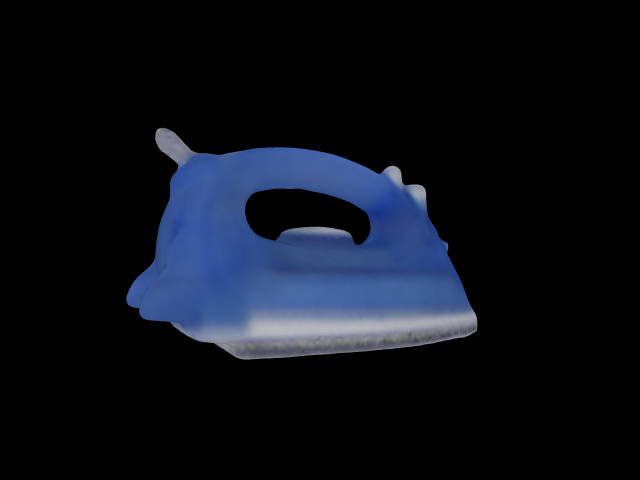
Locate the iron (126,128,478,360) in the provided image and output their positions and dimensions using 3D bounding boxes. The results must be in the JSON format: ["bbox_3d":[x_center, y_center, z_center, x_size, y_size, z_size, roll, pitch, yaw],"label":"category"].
[{"bbox_3d":[0.004,0.001,0.400,0.259,0.141,0.118,0,0,-25],"label":"iron"}]
